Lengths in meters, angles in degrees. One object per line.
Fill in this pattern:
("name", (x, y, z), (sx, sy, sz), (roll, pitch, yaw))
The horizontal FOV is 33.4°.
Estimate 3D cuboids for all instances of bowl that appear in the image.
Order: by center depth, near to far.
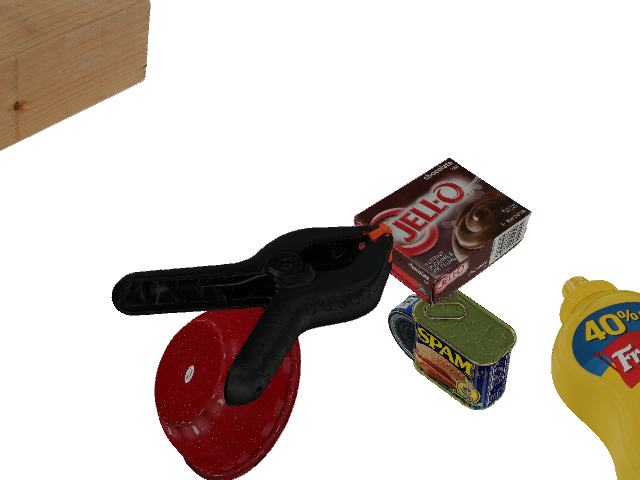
("bowl", (-0.091, 0.118, 0.899), (0.055, 0.162, 0.162), (25, -16, -39))

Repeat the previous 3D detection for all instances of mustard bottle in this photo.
("mustard bottle", (0.188, 0.081, 0.615), (0.096, 0.058, 0.192), (-12, 35, -9))

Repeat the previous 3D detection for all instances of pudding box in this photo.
("pudding box", (0.095, -0.009, 0.845), (0.113, 0.039, 0.090), (-31, 53, -31))

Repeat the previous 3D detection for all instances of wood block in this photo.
("wood block", (-0.250, -0.156, 0.912), (0.090, 0.091, 0.205), (31, 42, 22))

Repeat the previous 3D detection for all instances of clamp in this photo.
("clamp", (-0.018, 0.035, 0.603), (0.171, 0.039, 0.120), (-19, 43, -26))

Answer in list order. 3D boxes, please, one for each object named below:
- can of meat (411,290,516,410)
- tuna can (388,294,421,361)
("can of meat", (0.137, 0.107, 1.040), (0.057, 0.084, 0.102), (-37, 55, -27))
("tuna can", (0.119, 0.108, 1.253), (0.033, 0.086, 0.086), (-36, 17, -24))
